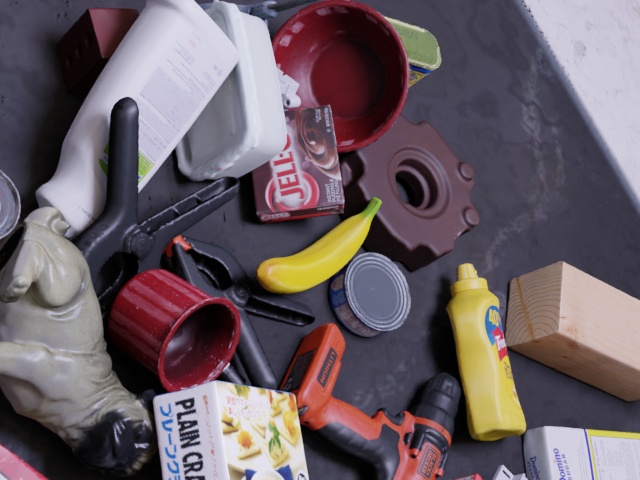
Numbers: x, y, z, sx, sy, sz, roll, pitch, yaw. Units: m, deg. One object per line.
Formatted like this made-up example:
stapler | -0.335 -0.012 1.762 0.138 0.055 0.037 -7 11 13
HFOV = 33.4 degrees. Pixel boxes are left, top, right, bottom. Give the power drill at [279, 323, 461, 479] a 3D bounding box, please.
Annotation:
power drill | 0.055 0.168 1.064 0.187 0.057 0.184 40 49 -15

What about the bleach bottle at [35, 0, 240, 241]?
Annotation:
bleach bottle | -0.179 -0.098 0.952 0.250 0.068 0.102 -55 133 -11

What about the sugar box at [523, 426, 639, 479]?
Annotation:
sugar box | 0.312 0.266 1.219 0.176 0.048 0.093 10 65 -29

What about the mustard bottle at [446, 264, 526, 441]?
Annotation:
mustard bottle | 0.175 0.118 1.162 0.096 0.058 0.191 30 47 -62

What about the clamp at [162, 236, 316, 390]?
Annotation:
clamp | -0.077 0.056 1.029 0.171 0.039 0.120 51 33 -5

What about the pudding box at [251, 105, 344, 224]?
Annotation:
pudding box | -0.026 -0.077 1.096 0.090 0.039 0.113 -7 70 -2

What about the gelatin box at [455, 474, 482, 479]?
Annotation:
gelatin box | 0.125 0.274 1.048 0.030 0.089 0.073 41 52 -15

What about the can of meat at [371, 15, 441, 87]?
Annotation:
can of meat | 0.075 -0.208 1.224 0.101 0.084 0.057 9 66 -34

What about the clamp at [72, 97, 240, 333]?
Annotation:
clamp | -0.170 -0.010 0.931 0.210 0.036 0.164 -57 138 -13

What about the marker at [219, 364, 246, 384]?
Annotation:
marker | -0.111 0.097 0.998 0.121 0.020 0.020 50 50 -8

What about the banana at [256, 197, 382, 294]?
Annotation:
banana | -0.007 0.015 1.068 0.037 0.070 0.197 25 36 25

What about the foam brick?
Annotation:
foam brick | -0.206 -0.178 1.009 0.051 0.078 0.053 -6 75 -39

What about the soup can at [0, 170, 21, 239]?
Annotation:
soup can | -0.291 -0.014 0.859 0.068 0.102 0.068 15 63 -31

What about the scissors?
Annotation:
scissors | -0.048 -0.227 1.086 0.096 0.202 0.016 16 79 -57

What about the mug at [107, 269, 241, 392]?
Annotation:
mug | -0.130 0.086 0.934 0.093 0.082 0.117 -32 135 -36

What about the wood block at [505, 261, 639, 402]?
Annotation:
wood block | 0.327 0.113 1.265 0.205 0.090 0.091 24 62 -26

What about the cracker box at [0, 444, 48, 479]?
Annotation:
cracker box | -0.237 0.266 0.798 0.213 0.072 0.164 43 52 -13

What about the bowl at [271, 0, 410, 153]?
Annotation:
bowl | 0.023 -0.175 1.151 0.162 0.162 0.055 63 18 3

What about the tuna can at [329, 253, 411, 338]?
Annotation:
tuna can | 0.052 0.059 1.124 0.086 0.034 0.086 15 63 -31
